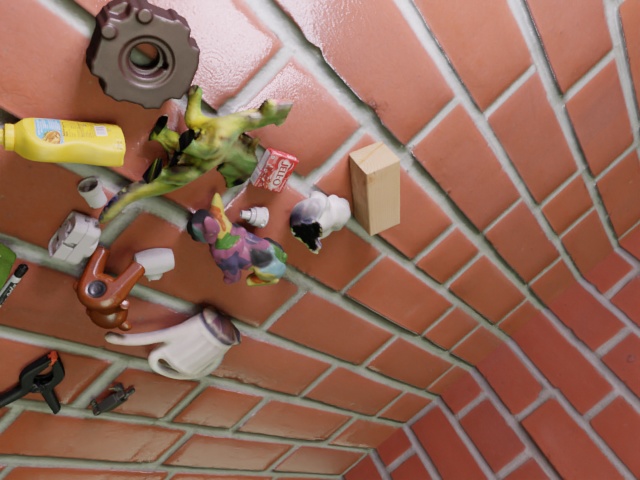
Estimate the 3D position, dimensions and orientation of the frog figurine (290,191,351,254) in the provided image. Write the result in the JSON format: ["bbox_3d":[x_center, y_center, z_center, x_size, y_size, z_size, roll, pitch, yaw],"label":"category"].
[{"bbox_3d":[0.004,-0.062,1.235,0.163,0.123,0.134,-53,143,-38],"label":"frog figurine"}]

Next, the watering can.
[{"bbox_3d":[-0.338,0.251,1.279,0.224,0.106,0.341,-38,140,2],"label":"watering can"}]

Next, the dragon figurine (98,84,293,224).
[{"bbox_3d":[-0.217,-0.146,0.996,0.406,0.124,0.241,-40,149,20],"label":"dragon figurine"}]
